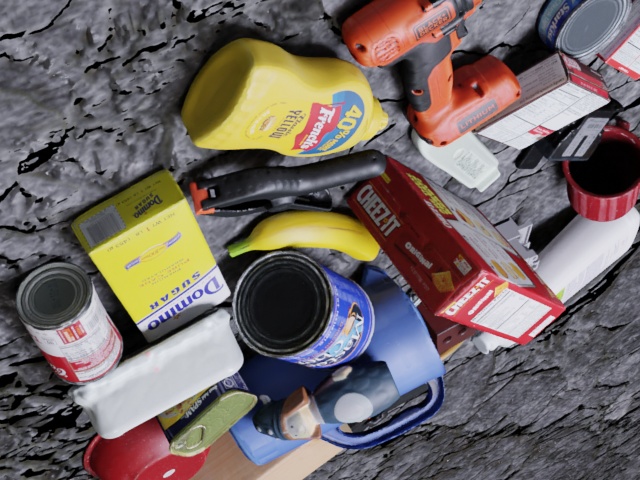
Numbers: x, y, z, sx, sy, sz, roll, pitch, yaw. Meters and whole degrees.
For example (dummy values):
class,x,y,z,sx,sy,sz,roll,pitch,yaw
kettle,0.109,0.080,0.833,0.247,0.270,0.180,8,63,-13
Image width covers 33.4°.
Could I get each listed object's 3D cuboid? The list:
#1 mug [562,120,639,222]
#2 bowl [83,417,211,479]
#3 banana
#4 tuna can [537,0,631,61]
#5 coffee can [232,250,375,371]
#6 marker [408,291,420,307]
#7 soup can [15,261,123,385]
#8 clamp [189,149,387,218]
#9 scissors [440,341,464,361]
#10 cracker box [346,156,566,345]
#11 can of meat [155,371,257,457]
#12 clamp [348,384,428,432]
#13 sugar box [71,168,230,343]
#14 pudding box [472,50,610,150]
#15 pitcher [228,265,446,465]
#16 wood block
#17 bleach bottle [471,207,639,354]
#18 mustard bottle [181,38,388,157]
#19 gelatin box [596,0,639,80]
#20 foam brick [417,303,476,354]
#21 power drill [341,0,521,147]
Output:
class,x,y,z,sx,sy,sz,roll,pitch,yaw
mug,0.327,-0.082,1.217,0.081,0.093,0.117,62,48,-64
bowl,-0.181,0.241,1.202,0.162,0.055,0.162,-24,148,-16
banana,0.002,-0.004,1.060,0.197,0.037,0.070,5,160,-42
tuna can,0.247,-0.210,1.004,0.086,0.034,0.086,-24,148,-17
coffee can,-0.014,0.073,1.059,0.103,0.103,0.140,-39,159,8
marker,0.116,0.066,1.275,0.121,0.020,0.020,-48,147,20
soup can,-0.216,0.073,0.925,0.068,0.068,0.102,-27,148,-12
clamp,-0.036,-0.043,0.952,0.171,0.039,0.120,-8,161,-20
scissors,0.198,0.096,1.395,0.096,0.016,0.202,13,126,-51
cracker box,0.141,0.017,1.091,0.072,0.164,0.213,-47,147,16
can of meat,-0.129,0.161,1.112,0.102,0.084,0.057,-43,148,13
clamp,0.076,0.216,1.391,0.164,0.036,0.210,-35,166,-6
sugar box,-0.143,0.019,0.941,0.093,0.048,0.176,-30,148,-7
pudding box,0.211,-0.134,1.039,0.114,0.039,0.089,-30,154,33
pitcher,0.013,0.156,1.187,0.243,0.149,0.145,-30,149,-1
wood block,-0.073,0.259,1.295,0.206,0.090,0.090,-38,149,4
bleach bottle,0.282,0.047,1.306,0.250,0.068,0.102,-38,152,-20
mustard bottle,-0.013,-0.109,0.874,0.191,0.058,0.096,2,140,-45
gelatin box,0.327,-0.212,1.081,0.073,0.030,0.089,11,127,-48
foam brick,0.164,0.096,1.328,0.078,0.051,0.053,-28,149,-11
power drill,0.120,-0.174,0.915,0.184,0.057,0.187,-31,146,2
